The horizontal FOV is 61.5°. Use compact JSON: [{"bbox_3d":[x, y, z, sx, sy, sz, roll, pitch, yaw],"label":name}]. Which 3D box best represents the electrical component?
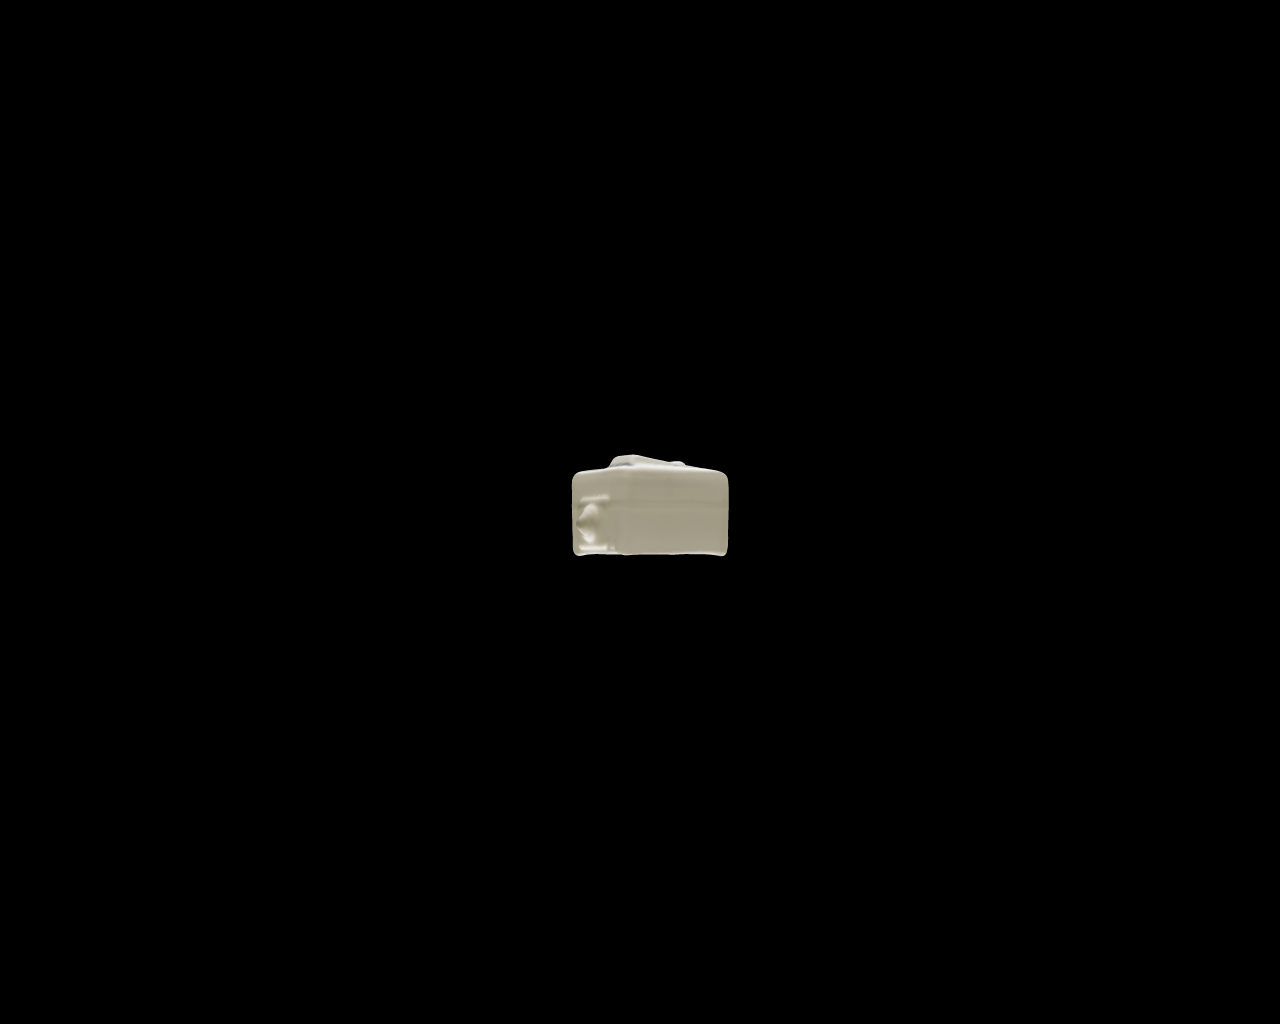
[{"bbox_3d":[0.001,-0.003,0.650,0.096,0.061,0.061,1,-2,-34],"label":"electrical component"}]
